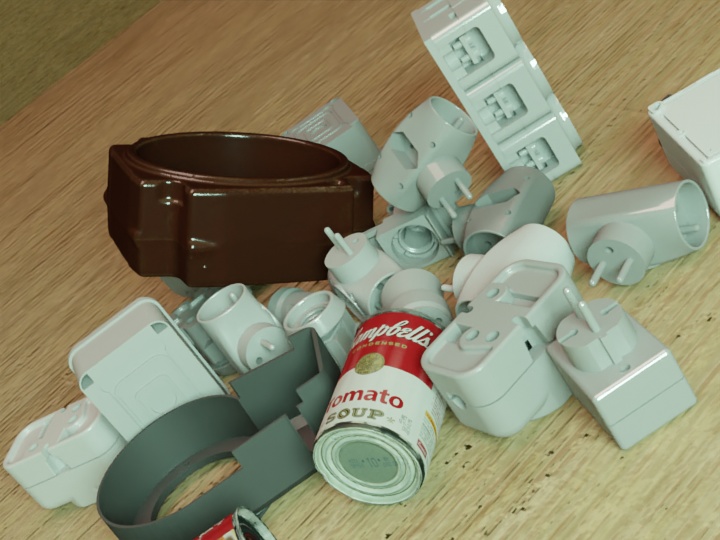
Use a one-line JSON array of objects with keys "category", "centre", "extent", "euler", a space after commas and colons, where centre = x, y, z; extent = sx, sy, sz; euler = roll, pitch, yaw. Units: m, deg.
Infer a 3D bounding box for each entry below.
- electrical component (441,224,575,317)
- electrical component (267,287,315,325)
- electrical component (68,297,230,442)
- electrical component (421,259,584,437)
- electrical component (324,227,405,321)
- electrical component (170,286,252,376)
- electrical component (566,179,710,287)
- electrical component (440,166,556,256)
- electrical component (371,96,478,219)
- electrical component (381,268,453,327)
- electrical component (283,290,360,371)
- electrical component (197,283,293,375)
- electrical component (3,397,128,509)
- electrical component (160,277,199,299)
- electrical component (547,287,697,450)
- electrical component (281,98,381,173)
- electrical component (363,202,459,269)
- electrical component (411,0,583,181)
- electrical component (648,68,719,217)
[{"category": "electrical component", "centre": [0.088, 0.009, 0.705], "extent": [0.079, 0.043, 0.077], "euler": [7, 45, 47]}, {"category": "electrical component", "centre": [-0.043, 0.034, 0.836], "extent": [0.046, 0.040, 0.040], "euler": [2, 43, 45]}, {"category": "electrical component", "centre": [-0.150, 0.085, 0.788], "extent": [0.078, 0.113, 0.057], "euler": [-38, 28, -7]}, {"category": "electrical component", "centre": [0.090, 0.047, 0.622], "extent": [0.095, 0.059, 0.054], "euler": [-44, 27, -20]}, {"category": "electrical component", "centre": [0.000, 0.000, 0.792], "extent": [0.044, 0.079, 0.077], "euler": [-42, 27, -8]}, {"category": "electrical component", "centre": [-0.114, 0.049, 0.875], "extent": [0.078, 0.057, 0.058], "euler": [-41, 26, -15]}, {"category": "electrical component", "centre": [0.165, -0.017, 0.664], "extent": [0.077, 0.044, 0.079], "euler": [-8, 36, 44]}, {"category": "electrical component", "centre": [0.094, -0.032, 0.779], "extent": [0.079, 0.043, 0.077], "euler": [-11, 33, 40]}, {"category": "electrical component", "centre": [0.055, -0.072, 0.784], "extent": [0.077, 0.043, 0.079], "euler": [-52, 53, 28]}, {"category": "electrical component", "centre": [0.039, 0.030, 0.734], "extent": [0.045, 0.045, 0.055], "euler": [-30, 25, 9]}, {"category": "electrical component", "centre": [-0.022, 0.048, 0.764], "extent": [0.048, 0.055, 0.066], "euler": [-24, 26, 22]}, {"category": "electrical component", "centre": [-0.074, 0.055, 0.790], "extent": [0.044, 0.077, 0.079], "euler": [-42, 26, -16]}, {"category": "electrical component", "centre": [-0.217, 0.142, 0.832], "extent": [0.095, 0.059, 0.053], "euler": [-25, 26, 19]}, {"category": "electrical component", "centre": [-0.154, -0.016, 1.016], "extent": [0.080, 0.080, 0.051], "euler": [-23, 33, 24]}, {"category": "electrical component", "centre": [0.129, 0.041, 0.566], "extent": [0.047, 0.076, 0.065], "euler": [-34, 25, 1]}, {"category": "electrical component", "centre": [-0.027, -0.116, 1.062], "extent": [0.078, 0.057, 0.113], "euler": [-34, 25, 2]}, {"category": "electrical component", "centre": [0.045, -0.033, 0.845], "extent": [0.081, 0.042, 0.063], "euler": [-24, 26, 21]}, {"category": "electrical component", "centre": [0.109, -0.143, 0.832], "extent": [0.062, 0.150, 0.089], "euler": [-31, 25, 11]}, {"category": "electrical component", "centre": [0.234, -0.075, 0.670], "extent": [0.062, 0.061, 0.096], "euler": [-30, 34, 7]}]
